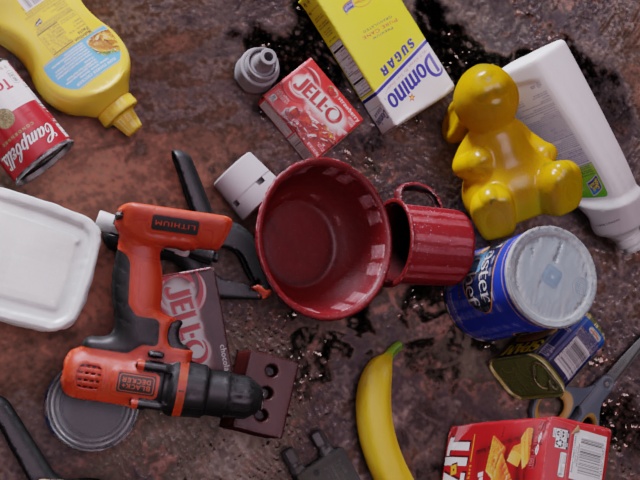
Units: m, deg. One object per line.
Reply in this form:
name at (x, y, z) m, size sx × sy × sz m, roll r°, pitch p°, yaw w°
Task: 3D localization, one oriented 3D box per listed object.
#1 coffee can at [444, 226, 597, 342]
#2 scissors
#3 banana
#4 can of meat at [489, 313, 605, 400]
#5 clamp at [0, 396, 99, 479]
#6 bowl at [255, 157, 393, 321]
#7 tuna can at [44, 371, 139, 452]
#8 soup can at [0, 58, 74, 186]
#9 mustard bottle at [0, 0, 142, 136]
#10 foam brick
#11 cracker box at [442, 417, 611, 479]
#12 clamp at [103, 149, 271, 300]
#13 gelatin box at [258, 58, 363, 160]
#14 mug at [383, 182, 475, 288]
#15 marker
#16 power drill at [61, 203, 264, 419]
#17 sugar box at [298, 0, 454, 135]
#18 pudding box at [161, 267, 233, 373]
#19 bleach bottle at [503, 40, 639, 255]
coffee can at (0.205, 0.049, 1.112) m, size 0.102 × 0.140 × 0.103 m, roll 4°, pitch 78°, yaw -19°
scissors at (0.300, 0.156, 1.193) m, size 0.096 × 0.016 × 0.201 m, roll 36°, pitch 69°, yaw -10°
banana at (0.073, 0.203, 1.089) m, size 0.069 × 0.037 × 0.198 m, roll -5°, pitch 81°, yaw -20°
can of meat at (0.243, 0.120, 1.134) m, size 0.083 × 0.102 × 0.057 m, roll -41°, pitch 97°, yaw -24°
clamp at (-0.243, 0.241, 0.964) m, size 0.209 × 0.036 × 0.164 m, roll 20°, pitch 78°, yaw -17°
bowl at (-0.007, 0.001, 1.064) m, size 0.161 × 0.055 × 0.162 m, roll 4°, pitch 82°, yaw -33°
tuna can at (-0.214, 0.154, 0.996) m, size 0.086 × 0.034 × 0.086 m, roll 4°, pitch 78°, yaw -19°
soup can at (-0.290, -0.111, 1.004) m, size 0.068 × 0.069 × 0.102 m, roll -40°, pitch 94°, yaw -22°
mustard bottle at (-0.242, -0.180, 1.039) m, size 0.096 × 0.058 × 0.191 m, roll -43°, pitch 95°, yaw -28°
foam brick at (-0.059, 0.151, 1.043) m, size 0.053 × 0.051 × 0.078 m, roll 17°, pitch 74°, yaw -17°
cracker box at (0.183, 0.258, 1.022) m, size 0.072 × 0.214 × 0.164 m, roll 16°, pitch 74°, yaw -15°
clamp at (-0.126, 0.009, 1.056) m, size 0.120 × 0.039 × 0.171 m, roll -43°, pitch 97°, yaw -6°
gelatin box at (-0.010, -0.137, 1.131) m, size 0.073 × 0.030 × 0.089 m, roll -42°, pitch 95°, yaw -22°
mug at (0.107, -0.005, 1.119) m, size 0.081 × 0.093 × 0.117 m, roll 5°, pitch 66°, yaw -25°
marker at (-0.155, -0.001, 1.021) m, size 0.121 × 0.020 × 0.020 m, roll 18°, pitch 73°, yaw -10°
power drill at (-0.131, 0.066, 0.972) m, size 0.184 × 0.057 × 0.187 m, roll 10°, pitch 86°, yaw -11°
sugar box at (0.063, -0.214, 1.165) m, size 0.093 × 0.048 × 0.176 m, roll -35°, pitch 91°, yaw -22°
pudding box at (-0.136, 0.088, 1.020) m, size 0.090 × 0.039 × 0.113 m, roll -11°, pitch 92°, yaw -8°
bleach bottle at (0.290, -0.095, 1.205) m, size 0.068 × 0.103 × 0.251 m, roll -34°, pitch 98°, yaw -29°
